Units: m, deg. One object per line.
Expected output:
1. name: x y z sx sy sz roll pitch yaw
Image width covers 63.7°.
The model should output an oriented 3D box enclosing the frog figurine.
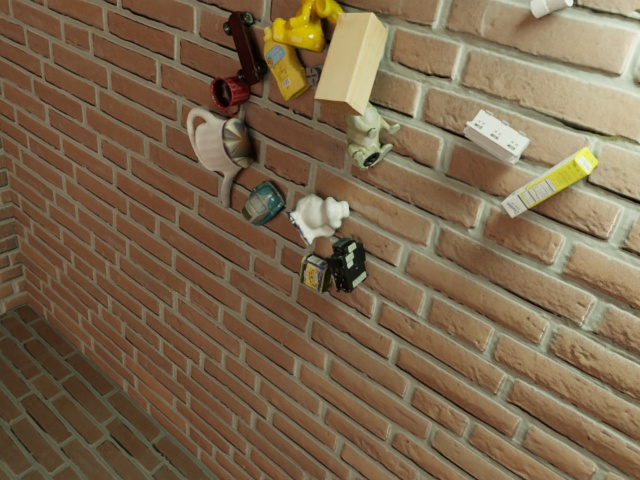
1. frog figurine: 0.004 -0.073 1.449 0.159 0.122 0.138 -30 79 7

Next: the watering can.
1. watering can: -0.295 -0.252 1.602 0.224 0.106 0.342 1 123 39
